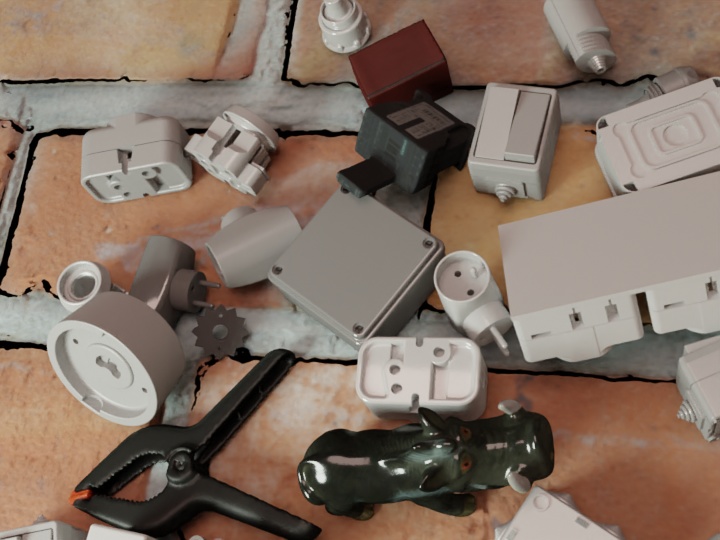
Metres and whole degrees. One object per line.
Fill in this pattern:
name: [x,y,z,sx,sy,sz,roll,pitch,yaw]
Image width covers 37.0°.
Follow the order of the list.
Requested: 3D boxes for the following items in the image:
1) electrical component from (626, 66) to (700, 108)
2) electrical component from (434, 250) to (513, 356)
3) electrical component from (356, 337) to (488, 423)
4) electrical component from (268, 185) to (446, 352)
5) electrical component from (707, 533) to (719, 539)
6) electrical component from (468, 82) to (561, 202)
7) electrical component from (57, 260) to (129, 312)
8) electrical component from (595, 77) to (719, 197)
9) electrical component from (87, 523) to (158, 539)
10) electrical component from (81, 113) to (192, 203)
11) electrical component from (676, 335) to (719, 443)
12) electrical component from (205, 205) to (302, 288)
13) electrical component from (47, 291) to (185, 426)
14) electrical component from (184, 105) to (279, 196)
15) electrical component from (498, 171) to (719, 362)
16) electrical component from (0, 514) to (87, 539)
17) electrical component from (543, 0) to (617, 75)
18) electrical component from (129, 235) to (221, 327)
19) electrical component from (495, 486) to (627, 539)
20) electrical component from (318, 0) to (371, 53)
electrical component: [0.255,-0.146,0.906,0.061,0.035,0.035,-23,64,6]
electrical component: [0.094,0.033,0.843,0.043,0.077,0.079,-32,64,-2]
electrical component: [0.050,0.087,0.840,0.095,0.059,0.053,0,67,14]
electrical component: [0.000,0.000,0.892,0.109,0.056,0.108,35,79,24]
electrical component: [0.254,0.206,0.747,0.081,0.043,0.043,-35,64,-3]
electrical component: [0.129,-0.104,0.904,0.062,0.061,0.096,9,70,17]
electrical component: [-0.234,0.021,0.941,0.066,0.055,0.048,27,76,23]
electrical component: [0.255,-0.096,0.871,0.113,0.057,0.078,-19,64,5]
electrical component: [-0.177,0.241,0.816,0.047,0.083,0.075,7,69,17]
electrical component: [-0.205,-0.105,0.990,0.095,0.053,0.059,-9,65,10]
electrical component: [0.273,0.080,0.788,0.096,0.061,0.061,-24,64,3]
electrical component: [-0.097,-0.030,0.934,0.077,0.043,0.079,-26,44,-13]
electrical component: [-0.195,0.068,0.885,0.108,0.108,0.060,18,42,20]
electrical component: [-0.110,-0.110,0.967,0.078,0.058,0.057,30,78,20]
electrical component: [0.207,-0.001,0.814,0.186,0.060,0.105,-14,40,12]
electrical component: [-0.255,0.239,0.848,0.062,0.061,0.096,-13,65,8]
electrical component: [0.196,-0.205,0.941,0.043,0.043,0.081,-21,64,4]
electrical component: [-0.159,0.016,0.931,0.079,0.044,0.077,10,70,18]
electrical component: [0.140,0.214,0.769,0.100,0.048,0.099,31,77,23]
electrical component: [-0.018,-0.235,0.996,0.048,0.062,0.048,-5,66,12]
